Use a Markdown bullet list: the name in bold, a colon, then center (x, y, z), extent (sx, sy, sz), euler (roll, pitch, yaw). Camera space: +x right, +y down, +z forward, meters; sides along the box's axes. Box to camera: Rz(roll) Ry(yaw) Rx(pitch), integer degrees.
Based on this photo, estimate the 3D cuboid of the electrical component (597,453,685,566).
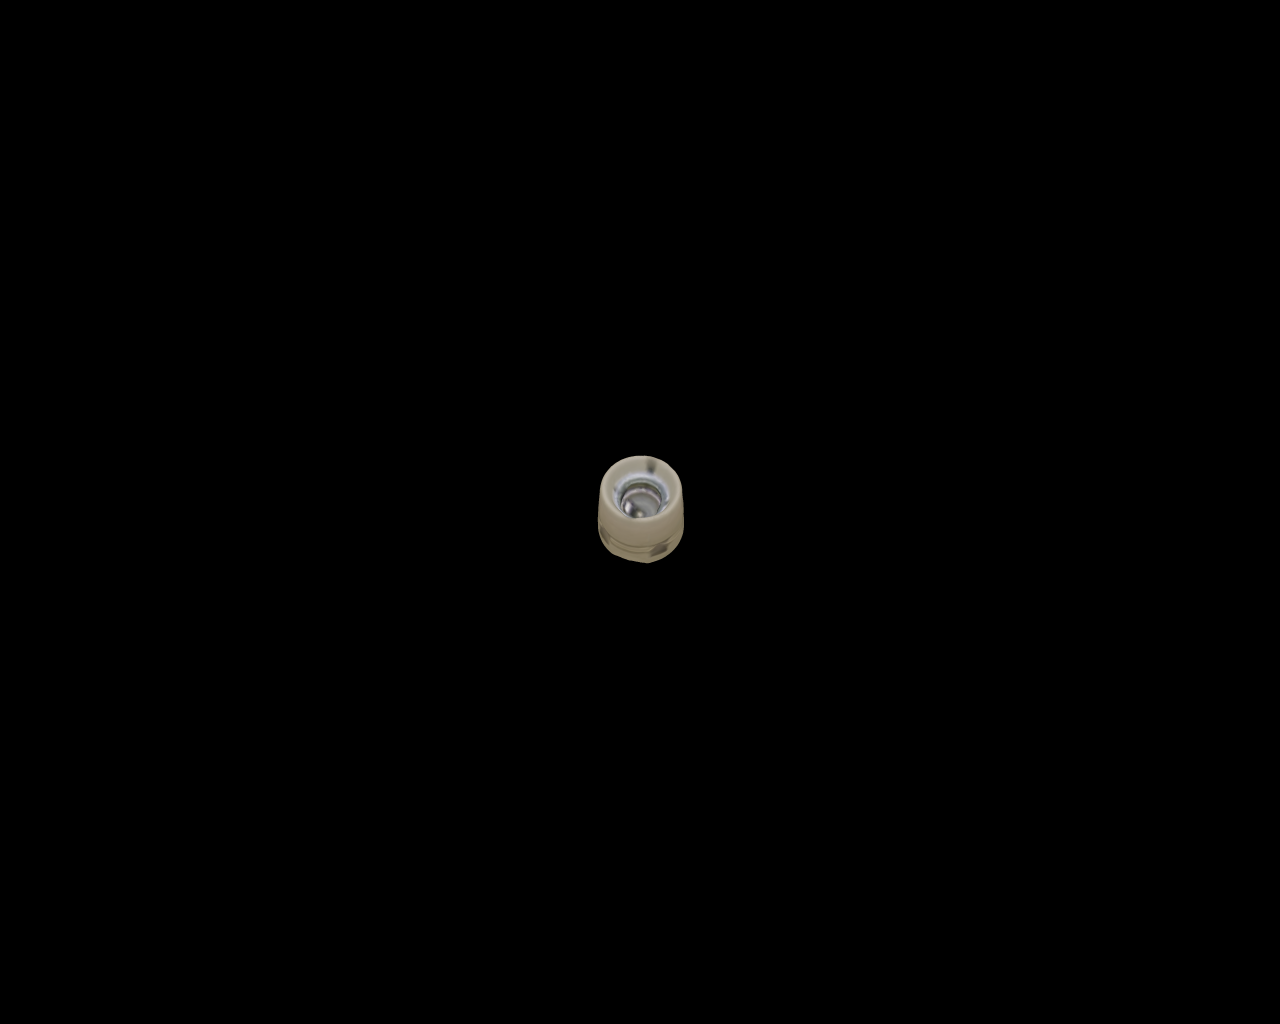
- **electrical component**: center (0.001, -0.003, 0.650), extent (0.055, 0.055, 0.047), euler (0, -32, 0)
